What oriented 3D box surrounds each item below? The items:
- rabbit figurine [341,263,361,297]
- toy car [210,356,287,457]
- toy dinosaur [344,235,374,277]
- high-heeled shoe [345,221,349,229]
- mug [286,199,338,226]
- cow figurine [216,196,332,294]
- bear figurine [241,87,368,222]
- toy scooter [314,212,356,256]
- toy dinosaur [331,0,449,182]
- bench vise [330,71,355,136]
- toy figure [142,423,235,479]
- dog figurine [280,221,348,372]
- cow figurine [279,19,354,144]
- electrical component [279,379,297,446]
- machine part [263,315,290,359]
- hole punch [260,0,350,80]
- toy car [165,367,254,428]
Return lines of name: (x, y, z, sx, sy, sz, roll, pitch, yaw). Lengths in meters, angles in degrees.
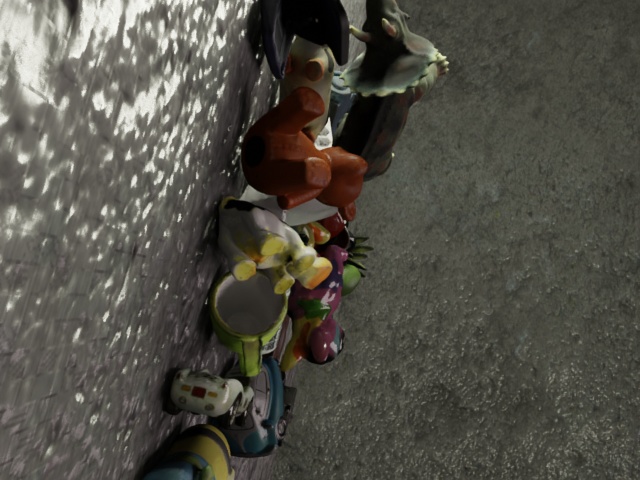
rabbit figurine: (-0.009, 0.068, 1.068, 0.159, 0.170, 0.121, -54, 149, -48)
toy car: (-0.112, 0.251, 0.846, 0.102, 0.109, 0.162, 65, 26, -56)
toy dinosaur: (0.026, 0.033, 1.327, 0.471, 0.199, 0.105, 72, 35, -79)
high-heeled shoe: (0.010, -0.130, 1.107, 0.145, 0.086, 0.248, -45, 121, -84)
mug: (-0.042, -0.070, 0.801, 0.107, 0.110, 0.080, -21, 146, -29)
cow figurine: (-0.054, 0.008, 0.632, 0.068, 0.098, 0.167, -43, 149, 11)
bear figurine: (0.005, -0.090, 0.659, 0.195, 0.132, 0.120, 10, 72, -44)
toy scooter: (-0.002, -0.003, 0.977, 0.135, 0.075, 0.183, -39, 144, -15)
toy dinosaur: (0.074, -0.170, 0.804, 0.192, 0.131, 0.404, -45, 160, -48)
bench vise: (0.032, -0.243, 1.042, 0.223, 0.129, 0.241, 95, 17, -49)
toy figure: (-0.142, 0.259, 0.580, 0.180, 0.082, 0.089, 38, 57, -81)
dog figurine: (-0.028, 0.089, 0.836, 0.191, 0.108, 0.219, 43, 39, -36)
cow figurine: (-0.011, -0.237, 0.730, 0.127, 0.086, 0.194, -60, 162, -55)
electrical component: (-0.105, 0.302, 0.984, 0.134, 0.115, 0.058, -62, 167, -68)
machine part: (-0.102, 0.199, 1.109, 0.179, 0.056, 0.179, 11, 91, -86)
hole punch: (-0.027, -0.248, 0.587, 0.142, 0.092, 0.115, 55, 17, -81)
toy car: (-0.123, 0.184, 0.629, 0.201, 0.074, 0.056, 90, 13, -72)
